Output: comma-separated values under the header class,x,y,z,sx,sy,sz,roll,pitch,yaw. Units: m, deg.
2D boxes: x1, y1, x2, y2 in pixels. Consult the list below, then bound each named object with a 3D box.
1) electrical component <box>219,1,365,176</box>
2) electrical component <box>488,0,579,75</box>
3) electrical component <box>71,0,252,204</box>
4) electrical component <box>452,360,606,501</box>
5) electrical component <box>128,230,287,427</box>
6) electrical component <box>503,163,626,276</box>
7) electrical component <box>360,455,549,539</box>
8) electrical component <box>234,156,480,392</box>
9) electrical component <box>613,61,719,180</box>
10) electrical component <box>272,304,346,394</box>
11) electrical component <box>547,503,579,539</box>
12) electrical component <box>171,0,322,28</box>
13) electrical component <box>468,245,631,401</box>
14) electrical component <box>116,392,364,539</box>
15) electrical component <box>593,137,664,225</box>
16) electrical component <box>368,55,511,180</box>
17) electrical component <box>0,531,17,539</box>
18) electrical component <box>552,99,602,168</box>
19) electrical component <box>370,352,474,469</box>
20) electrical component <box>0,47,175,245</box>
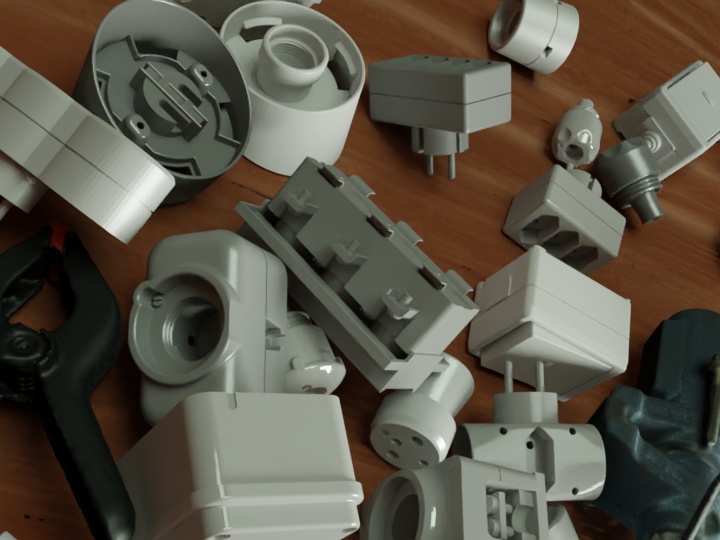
class,x,y,z,sx,sy,sz,roll,pitch,yaw
electrical component,-0.046,-0.112,0.655,0.099,0.064,0.099,11,53,-15
electrical component,0.129,-0.181,0.811,0.047,0.055,0.055,17,56,-23
electrical component,-0.107,-0.088,0.580,0.099,0.064,0.099,17,56,-27
electrical component,0.095,0.091,0.612,0.077,0.043,0.079,2,78,-11
electrical component,-0.072,0.032,0.519,0.059,0.054,0.095,32,55,-63
electrical component,0.146,-0.044,0.748,0.066,0.047,0.076,36,49,-14
electrical component,0.042,0.176,0.517,0.062,0.089,0.150,18,55,-27
electrical component,0.000,0.000,0.573,0.121,0.063,0.079,46,14,23
electrical component,0.255,-0.120,0.860,0.096,0.061,0.061,-34,87,-43
electrical component,-0.039,0.040,0.570,0.048,0.048,0.062,-5,60,-37
electrical component,0.114,0.171,0.606,0.044,0.044,0.065,-36,93,-43
electrical component,-0.076,-0.187,0.669,0.089,0.050,0.055,1,64,-35
electrical component,0.123,0.041,0.673,0.096,0.062,0.061,29,51,-20
electrical component,-0.059,0.102,0.473,0.078,0.113,0.057,6,59,-33
electrical component,0.206,-0.065,0.806,0.043,0.043,0.062,-16,76,-40
electrical component,0.052,-0.097,0.699,0.047,0.083,0.075,-21,116,-41
electrical component,-0.137,0.140,0.444,0.065,0.044,0.044,42,48,-2
electrical component,0.165,-0.106,0.806,0.035,0.035,0.061,36,46,-13
electrical component,0.034,0.078,0.599,0.045,0.045,0.055,39,49,-11
electrical component,-0.161,-0.052,0.511,0.138,0.052,0.073,35,84,18
